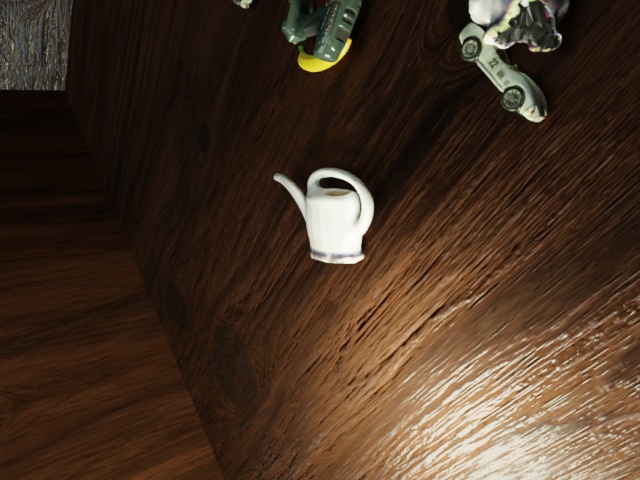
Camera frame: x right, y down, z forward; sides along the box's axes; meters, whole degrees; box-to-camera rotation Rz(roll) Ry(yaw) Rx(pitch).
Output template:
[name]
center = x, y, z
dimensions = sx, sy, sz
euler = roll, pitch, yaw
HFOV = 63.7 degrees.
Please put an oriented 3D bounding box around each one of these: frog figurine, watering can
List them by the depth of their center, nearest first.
[frog figurine]
center = 0.296, -0.368, 0.786
dimensions = 0.137, 0.163, 0.120
euler = -10, -41, 10
[watering can]
center = 0.004, -0.062, 1.230
dimensions = 0.104, 0.222, 0.349
euler = -12, 14, -37
